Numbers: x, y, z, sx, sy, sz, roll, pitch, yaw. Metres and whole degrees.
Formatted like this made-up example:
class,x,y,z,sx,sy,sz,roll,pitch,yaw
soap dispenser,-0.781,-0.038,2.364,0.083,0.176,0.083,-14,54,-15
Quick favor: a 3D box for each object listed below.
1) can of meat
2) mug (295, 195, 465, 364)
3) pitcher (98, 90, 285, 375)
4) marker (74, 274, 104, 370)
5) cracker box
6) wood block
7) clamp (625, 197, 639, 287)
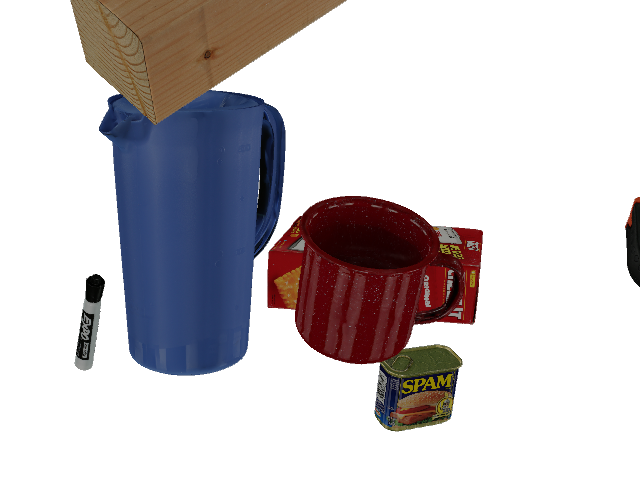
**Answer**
class,x,y,z,sx,sy,sz,roll,pitch,yaw
can of meat,0.119,0.183,1.319,0.102,0.084,0.057,-5,26,-22
mug,0.039,0.029,0.718,0.117,0.081,0.093,4,33,-7
pitcher,-0.109,-0.012,0.947,0.149,0.243,0.145,2,16,0
marker,-0.235,0.083,1.090,0.020,0.121,0.020,11,35,-8
cracker box,0.063,0.030,1.144,0.214,0.072,0.164,5,14,9
wood block,-0.071,-0.190,0.785,0.205,0.090,0.091,-37,-26,-22
clamp,0.266,0.033,0.698,0.120,0.039,0.171,-2,45,-20
